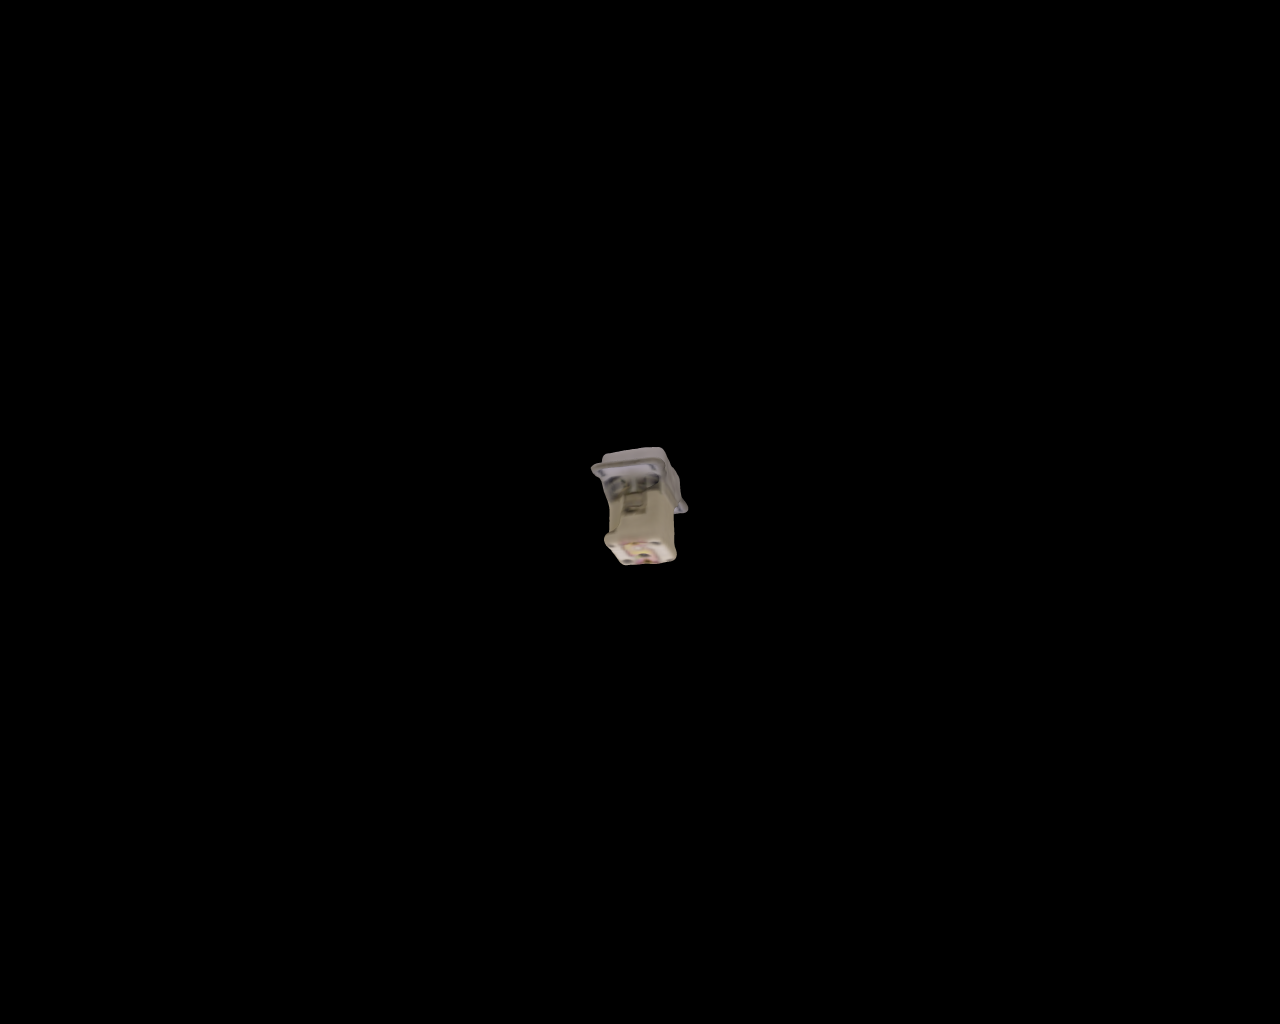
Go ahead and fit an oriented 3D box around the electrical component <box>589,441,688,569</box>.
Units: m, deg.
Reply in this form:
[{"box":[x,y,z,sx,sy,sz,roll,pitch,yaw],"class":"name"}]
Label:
[{"box":[0.001,-0.003,0.650,0.042,0.064,0.081,-6,-23,14],"class":"electrical component"}]
